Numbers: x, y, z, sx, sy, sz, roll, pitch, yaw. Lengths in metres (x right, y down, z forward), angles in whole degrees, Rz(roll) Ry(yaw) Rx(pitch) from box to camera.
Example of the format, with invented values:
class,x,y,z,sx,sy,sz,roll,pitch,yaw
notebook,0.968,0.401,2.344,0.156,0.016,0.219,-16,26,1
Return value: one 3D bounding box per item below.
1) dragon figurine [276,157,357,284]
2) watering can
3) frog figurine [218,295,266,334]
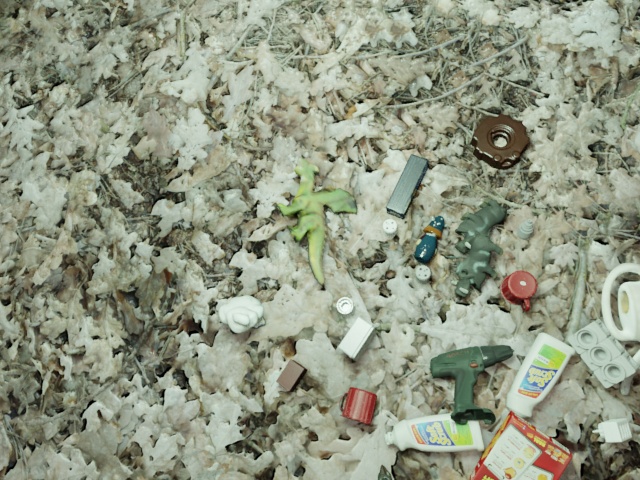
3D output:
class,x,y,z,sx,sy,sz,roll,pitch,yaw
dragon figurine,0.005,-0.082,1.620,0.244,0.120,0.416,-27,71,-9
watering can,0.882,0.233,1.379,0.224,0.103,0.350,-4,83,10
frog figurine,-0.236,0.216,1.520,0.137,0.157,0.124,3,72,10
